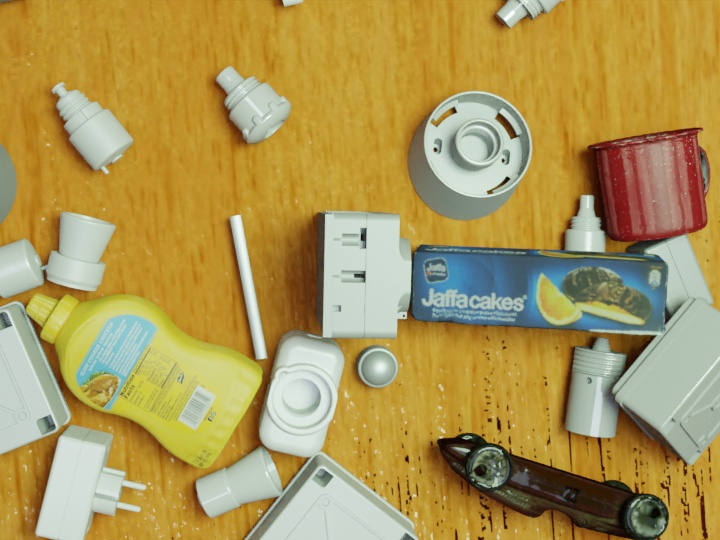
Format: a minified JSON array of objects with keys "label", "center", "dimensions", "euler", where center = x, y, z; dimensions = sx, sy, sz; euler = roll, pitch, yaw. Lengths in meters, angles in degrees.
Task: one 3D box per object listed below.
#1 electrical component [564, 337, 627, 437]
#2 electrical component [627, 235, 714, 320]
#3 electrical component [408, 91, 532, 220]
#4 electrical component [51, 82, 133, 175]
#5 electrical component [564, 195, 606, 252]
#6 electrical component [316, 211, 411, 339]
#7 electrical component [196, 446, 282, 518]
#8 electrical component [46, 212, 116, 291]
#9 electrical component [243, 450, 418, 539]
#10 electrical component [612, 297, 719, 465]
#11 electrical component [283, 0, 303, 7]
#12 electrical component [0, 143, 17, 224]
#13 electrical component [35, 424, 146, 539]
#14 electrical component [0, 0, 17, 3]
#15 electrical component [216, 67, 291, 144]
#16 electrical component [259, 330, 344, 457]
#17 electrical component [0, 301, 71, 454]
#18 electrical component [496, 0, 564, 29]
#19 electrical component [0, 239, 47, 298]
[{"label":"electrical component","center":[0.201,0.097,0.914],"dimensions":[0.043,0.043,0.081],"euler":[7,93,-6]},{"label":"electrical component","center":[0.245,0.012,0.911],"dimensions":[0.077,0.047,0.065],"euler":[-24,95,-3]},{"label":"electrical component","center":[0.092,-0.096,0.894],"dimensions":[0.099,0.064,0.099],"euler":[1,80,-7]},{"label":"electrical component","center":[-0.218,-0.116,0.863],"dimensions":[0.040,0.040,0.078],"euler":[-39,96,-2]},{"label":"electrical component","center":[0.191,-0.032,0.909],"dimensions":[0.035,0.035,0.061],"euler":[3,91,-5]},{"label":"electrical component","center":[0.000,0.000,0.835],"dimensions":[0.062,0.150,0.089],"euler":[1,94,-4]},{"label":"electrical component","center":[-0.103,0.179,0.893],"dimensions":[0.065,0.044,0.044],"euler":[-23,95,1]},{"label":"electrical component","center":[-0.226,-0.015,0.867],"dimensions":[0.045,0.045,0.055],"euler":[15,93,-6]},{"label":"electrical component","center":[-0.026,0.227,0.895],"dimensions":[0.109,0.056,0.108],"euler":[39,89,-6]},{"label":"electrical component","center":[0.274,0.093,0.886],"dimensions":[0.108,0.109,0.056],"euler":[-50,51,-1]},{"label":"electrical component","center":[-0.041,-0.251,0.869],"dimensions":[0.055,0.048,0.066],"euler":[-11,95,3]},{"label":"electrical component","center":[-0.334,-0.070,0.856],"dimensions":[0.099,0.064,0.099],"euler":[0,92,8]},{"label":"electrical component","center":[-0.214,0.179,0.879],"dimensions":[0.076,0.047,0.083],"euler":[14,92,-6]},{"label":"electrical component","center":[-0.300,-0.256,0.836],"dimensions":[0.062,0.061,0.096],"euler":[-11,94,-4]},{"label":"electrical component","center":[-0.090,-0.137,0.873],"dimensions":[0.048,0.048,0.062],"euler":[-42,90,-1]},{"label":"electrical component","center":[-0.048,0.101,0.883],"dimensions":[0.054,0.059,0.095],"euler":[14,92,-6]},{"label":"electrical component","center":[-0.305,0.095,0.861],"dimensions":[0.109,0.056,0.108],"euler":[-22,95,-3]},{"label":"electrical component","center":[0.141,-0.227,0.888],"dimensions":[0.062,0.048,0.048],"euler":[-44,96,6]},{"label":"electrical component","center":[-0.292,0.004,0.864],"dimensions":[0.078,0.040,0.040],"euler":[-20,95,-3]}]
